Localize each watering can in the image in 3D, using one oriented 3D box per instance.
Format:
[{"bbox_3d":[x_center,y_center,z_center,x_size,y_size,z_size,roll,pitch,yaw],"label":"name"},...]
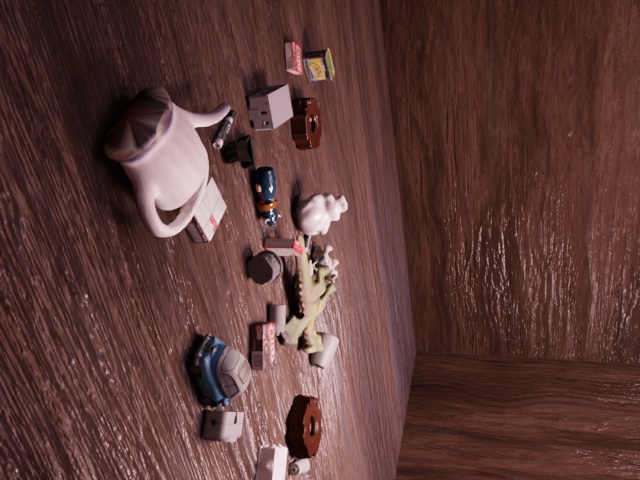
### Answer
[{"bbox_3d":[-0.254,-0.177,0.907,0.104,0.355,0.220,-1,-33,19],"label":"watering can"}]

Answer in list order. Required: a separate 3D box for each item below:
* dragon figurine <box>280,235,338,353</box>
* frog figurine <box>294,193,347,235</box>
[{"bbox_3d":[-0.052,0.197,1.512,0.122,0.248,0.401,4,-39,25],"label":"dragon figurine"},{"bbox_3d":[0.005,-0.080,1.596,0.159,0.135,0.125,-1,22,19],"label":"frog figurine"}]
